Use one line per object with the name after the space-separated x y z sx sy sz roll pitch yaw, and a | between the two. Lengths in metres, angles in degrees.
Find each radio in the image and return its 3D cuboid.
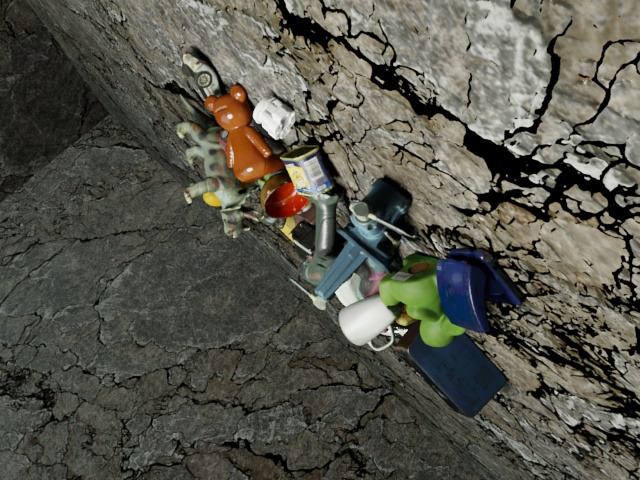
0.289 0.273 1.194 0.229 0.131 0.073 46 166 -3 | radio

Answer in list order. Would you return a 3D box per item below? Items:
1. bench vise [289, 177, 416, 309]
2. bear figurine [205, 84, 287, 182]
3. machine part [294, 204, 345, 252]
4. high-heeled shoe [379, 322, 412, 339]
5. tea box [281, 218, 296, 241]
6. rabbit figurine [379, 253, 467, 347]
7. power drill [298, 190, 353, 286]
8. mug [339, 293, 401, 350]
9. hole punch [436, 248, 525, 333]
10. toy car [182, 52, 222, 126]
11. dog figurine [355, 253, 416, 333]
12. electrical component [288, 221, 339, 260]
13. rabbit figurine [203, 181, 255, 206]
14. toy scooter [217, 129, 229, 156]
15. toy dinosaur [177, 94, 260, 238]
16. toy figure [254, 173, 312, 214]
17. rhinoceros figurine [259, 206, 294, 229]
0.064 0.019 0.910 0.129 0.240 0.223 40 -177 10 | bench vise
-0.158 -0.227 1.154 0.132 0.120 0.195 -22 -86 -60 | bear figurine
0.006 -0.018 1.373 0.179 0.056 0.179 43 166 13 | machine part
0.186 0.227 1.297 0.249 0.086 0.145 35 129 -3 | high-heeled shoe
-0.032 -0.006 1.512 0.170 0.068 0.098 45 169 7 | tea box
0.216 0.120 0.985 0.159 0.121 0.170 -1 120 45 | rabbit figurine
-0.002 -0.003 1.126 0.086 0.207 0.232 2 -174 -21 | power drill
0.107 0.157 1.044 0.081 0.107 0.109 -17 -108 -55 | mug
0.235 0.078 0.846 0.115 0.092 0.142 51 171 -9 | hole punch
-0.241 -0.329 1.190 0.074 0.056 0.201 46 169 35 | toy car
0.143 0.076 1.136 0.109 0.191 0.219 29 126 49 | dog figurine
-0.007 0.029 1.315 0.115 0.058 0.134 37 164 33 | electrical component
-0.264 -0.163 1.534 0.122 0.173 0.162 40 163 7 | rabbit figurine
-0.200 -0.230 1.306 0.135 0.075 0.184 44 -177 0 | toy scooter
-0.264 -0.210 1.413 0.131 0.192 0.404 115 147 -84 | toy dinosaur
-0.089 -0.128 1.276 0.180 0.082 0.089 41 169 32 | toy figure
-0.113 -0.093 1.412 0.073 0.112 0.190 18 161 -16 | rhinoceros figurine
